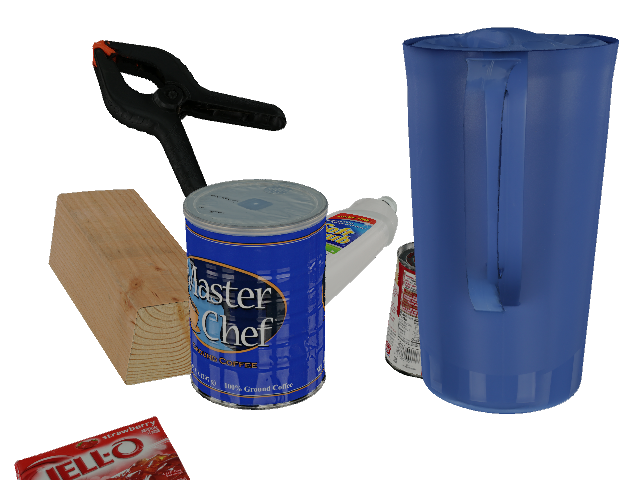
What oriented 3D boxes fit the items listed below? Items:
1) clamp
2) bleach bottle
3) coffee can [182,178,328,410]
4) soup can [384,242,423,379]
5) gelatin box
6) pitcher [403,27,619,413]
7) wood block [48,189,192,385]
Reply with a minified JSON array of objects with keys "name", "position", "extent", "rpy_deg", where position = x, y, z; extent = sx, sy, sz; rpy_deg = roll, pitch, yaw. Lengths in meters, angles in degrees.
[{"name":"clamp","position":[-0.115,-0.116,0.900],"extent":[0.120,0.171,0.039],"rpy_deg":[-38,-11,-35]},{"name":"bleach bottle","position":[0.015,0.007,1.317],"extent":[0.103,0.068,0.250],"rpy_deg":[17,35,28]},{"name":"coffee can","position":[-0.046,0.037,0.778],"extent":[0.103,0.140,0.103],"rpy_deg":[0,21,0]},{"name":"soup can","position":[0.094,0.060,0.923],"extent":[0.068,0.102,0.068],"rpy_deg":[5,22,-2]},{"name":"gelatin box","position":[-0.124,0.142,0.612],"extent":[0.089,0.030,0.073],"rpy_deg":[-15,27,-19]},{"name":"pitcher","position":[0.117,-0.013,0.689],"extent":[0.149,0.243,0.145],"rpy_deg":[-10,17,-28]},{"name":"wood block","position":[-0.189,0.039,1.065],"extent":[0.090,0.091,0.206],"rpy_deg":[-6,35,-35]}]
